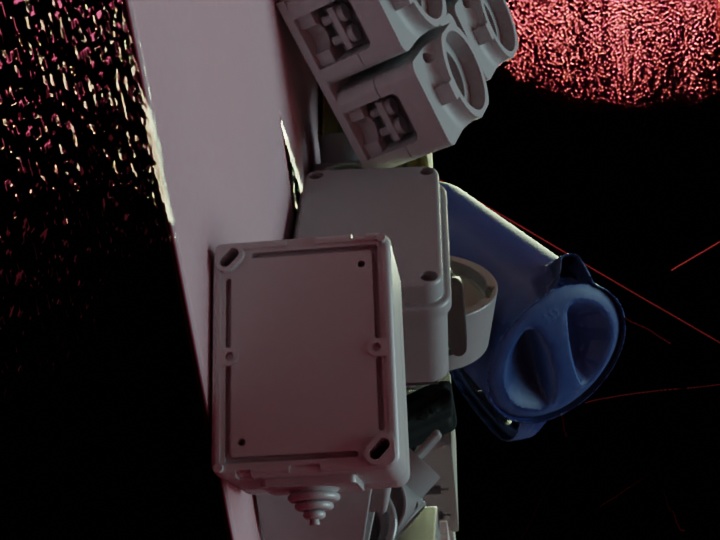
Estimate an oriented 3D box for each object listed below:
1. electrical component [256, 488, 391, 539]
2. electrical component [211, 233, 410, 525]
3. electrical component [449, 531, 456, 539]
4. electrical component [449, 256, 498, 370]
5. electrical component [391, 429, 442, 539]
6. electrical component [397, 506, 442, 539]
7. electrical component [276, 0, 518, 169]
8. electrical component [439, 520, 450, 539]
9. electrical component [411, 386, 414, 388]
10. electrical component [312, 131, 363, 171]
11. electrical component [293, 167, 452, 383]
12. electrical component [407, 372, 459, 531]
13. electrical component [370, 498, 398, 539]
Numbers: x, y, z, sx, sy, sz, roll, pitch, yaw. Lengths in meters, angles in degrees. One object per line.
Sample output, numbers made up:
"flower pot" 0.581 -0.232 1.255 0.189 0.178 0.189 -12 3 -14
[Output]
"electrical component" -0.017 0.076 0.456 0.099 0.064 0.099 10 90 -85
"electrical component" -0.016 0.042 0.380 0.061 0.062 0.096 70 17 -70
"electrical component" 0.060 0.253 0.994 0.050 0.056 0.089 -83 167 -62
"electrical component" 0.050 0.037 0.823 0.108 0.108 0.060 -83 173 -63
"electrical component" 0.022 0.126 0.641 0.044 0.079 0.077 42 -5 13
"electrical component" 0.027 0.221 0.688 0.108 0.056 0.108 -65 150 -78
"electrical component" 0.033 -0.146 0.624 0.105 0.060 0.186 61 30 -20
"electrical component" 0.045 0.239 0.854 0.089 0.056 0.050 78 10 -54
"electrical component" 0.041 0.080 0.991 0.062 0.043 0.043 -79 164 -73
"electrical component" -0.005 -0.061 0.638 0.077 0.044 0.079 -52 137 -81
"electrical component" 0.006 -0.001 0.542 0.113 0.078 0.057 -86 173 -54
"electrical component" 0.055 0.158 0.979 0.150 0.062 0.089 -80 165 -67
"electrical component" -0.003 0.134 0.548 0.065 0.044 0.044 85 4 -66
